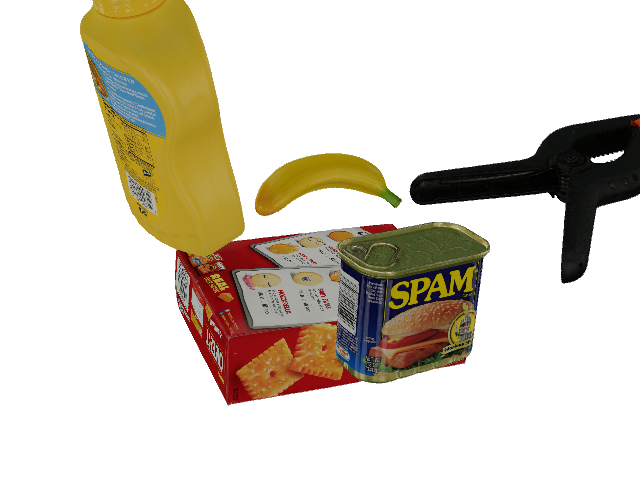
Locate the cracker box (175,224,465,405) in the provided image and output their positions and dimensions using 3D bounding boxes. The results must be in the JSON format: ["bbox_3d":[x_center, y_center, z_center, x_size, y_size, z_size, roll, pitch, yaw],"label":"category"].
[{"bbox_3d":[-0.002,0.057,0.917,0.213,0.072,0.164,-6,27,-21],"label":"cracker box"}]

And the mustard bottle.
[{"bbox_3d":[-0.096,-0.085,0.620,0.058,0.191,0.096,-32,48,-23],"label":"mustard bottle"}]

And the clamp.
[{"bbox_3d":[0.199,-0.043,0.831,0.209,0.036,0.165,-24,40,-23],"label":"clamp"}]

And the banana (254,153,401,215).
[{"bbox_3d":[0.002,-0.063,1.139,0.197,0.037,0.070,-7,47,-38],"label":"banana"}]

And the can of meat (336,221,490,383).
[{"bbox_3d":[0.060,0.041,0.719,0.101,0.084,0.058,-11,27,-29],"label":"can of meat"}]
